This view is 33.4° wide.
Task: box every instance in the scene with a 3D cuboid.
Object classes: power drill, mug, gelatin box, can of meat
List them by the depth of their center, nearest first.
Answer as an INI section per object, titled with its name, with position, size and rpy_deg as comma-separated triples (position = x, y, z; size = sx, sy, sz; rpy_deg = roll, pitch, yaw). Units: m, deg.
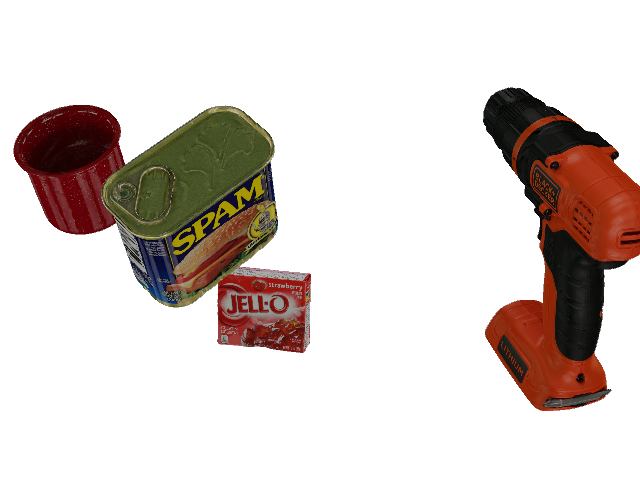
[can of meat]
position = -0.074, -0.018, 0.646
size = 0.102, 0.057, 0.084
rpy_deg = -38, -28, -21
[power drill]
position = 0.154, 0.006, 0.728
size = 0.057, 0.188, 0.184
rpy_deg = -10, 34, -12
[mug]
position = -0.215, -0.068, 0.952
size = 0.093, 0.117, 0.081
rpy_deg = -8, -43, 0
[gelatin box]
position = -0.055, 0.066, 1.026
size = 0.089, 0.073, 0.030
rpy_deg = 5, 17, 12
